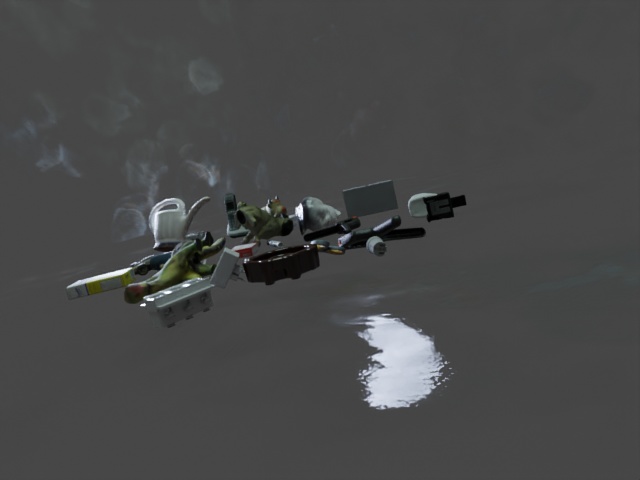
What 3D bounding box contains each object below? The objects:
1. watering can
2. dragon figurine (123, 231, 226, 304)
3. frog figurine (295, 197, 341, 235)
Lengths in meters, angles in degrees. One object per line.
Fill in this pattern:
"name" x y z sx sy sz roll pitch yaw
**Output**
"watering can" -0.579 -0.063 2.097 0.346 0.226 0.104 -7 -9 33
"dragon figurine" -0.391 0.079 1.352 0.242 0.121 0.413 -20 7 5
"frog figurine" 0.005 -0.089 1.774 0.160 0.120 0.140 -6 38 -19
